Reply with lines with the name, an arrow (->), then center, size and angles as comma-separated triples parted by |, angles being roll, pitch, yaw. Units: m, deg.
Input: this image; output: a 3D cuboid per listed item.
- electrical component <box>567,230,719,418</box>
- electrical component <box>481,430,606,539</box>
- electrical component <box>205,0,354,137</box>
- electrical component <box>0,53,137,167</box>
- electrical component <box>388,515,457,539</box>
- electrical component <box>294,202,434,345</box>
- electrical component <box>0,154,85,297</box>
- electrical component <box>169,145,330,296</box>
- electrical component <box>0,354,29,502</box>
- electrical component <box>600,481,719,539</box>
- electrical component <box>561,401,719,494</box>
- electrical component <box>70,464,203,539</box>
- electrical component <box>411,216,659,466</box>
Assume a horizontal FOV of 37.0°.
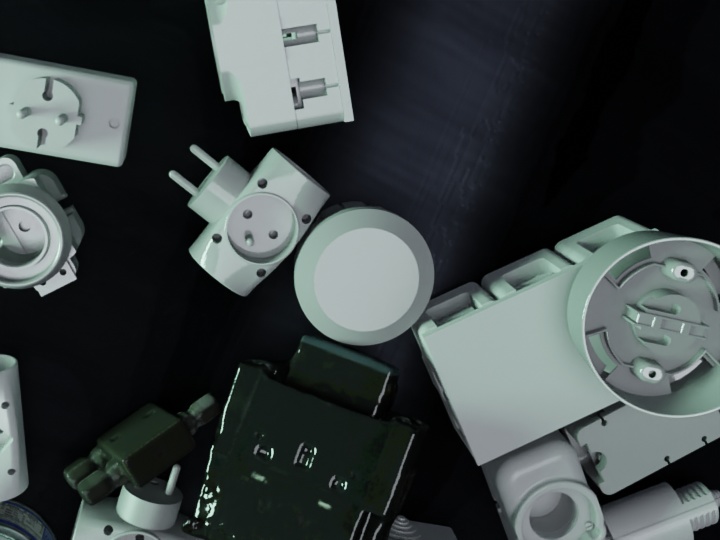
electrical component -> 0.167, 0.027, 0.591 | 0.099, 0.064, 0.099 | -2, 103, -9
electrical component -> 0.117, 0.148, 0.681 | 0.054, 0.059, 0.095 | -22, 106, -3
electrical component -> -0.054, -0.169, 0.554 | 0.060, 0.105, 0.186 | -11, 105, -6
electrical component -> -0.165, -0.084, 0.572 | 0.083, 0.075, 0.047 | 9, 102, -11
electrical component -> 0.015, 0.204, 0.684 | 0.100, 0.048, 0.099 | 12, 101, -12
electrical component -> 0.000, 0.000, 0.631 | 0.080, 0.051, 0.080 | -2, 104, -9
electrical component -> -0.187, -0.022, 0.593 | 0.058, 0.057, 0.078 | -27, 106, -2
electrical component -> -0.071, -0.038, 0.614 | 0.079, 0.044, 0.077 | 39, 95, -15
electrical component -> -0.235, 0.092, 0.620 | 0.079, 0.043, 0.077 | -3, 104, -8
electrical component -> 0.199, 0.163, 0.706 | 0.081, 0.043, 0.043 | -20, 106, -4
electrical component -> 0.175, 0.091, 0.678 | 0.089, 0.055, 0.050 | -27, 106, -2
electrical component -> -0.131, 0.151, 0.650 | 0.077, 0.044, 0.079 | 16, 100, -12
electrical component -> 0.116, 0.039, 0.653 | 0.150, 0.061, 0.089 | -24, 105, -3
